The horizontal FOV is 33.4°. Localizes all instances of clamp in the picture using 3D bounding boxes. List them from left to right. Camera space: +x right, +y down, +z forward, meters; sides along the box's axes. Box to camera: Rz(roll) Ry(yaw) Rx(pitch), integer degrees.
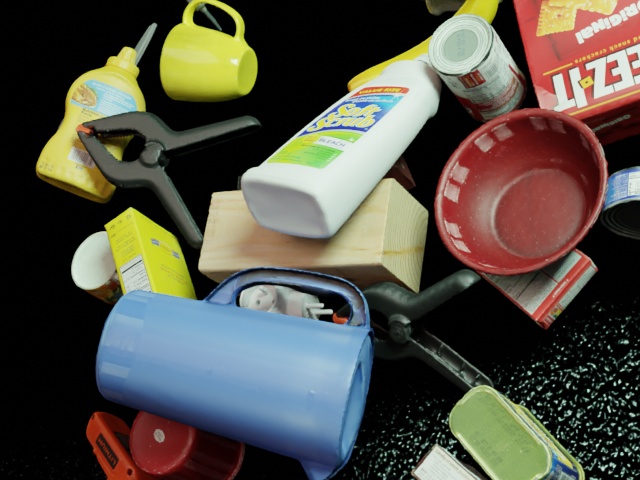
[{"bbox_3d":[-0.179,-0.101,1.223,0.210,0.036,0.164,27,79,15],"label":"clamp"},{"bbox_3d":[0.089,0.089,0.993,0.172,0.039,0.120,-5,99,45],"label":"clamp"}]

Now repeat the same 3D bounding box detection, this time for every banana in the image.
[{"bbox_3d":[0.117,-0.205,1.107,0.198,0.069,0.037,-40,34,27],"label":"banana"}]

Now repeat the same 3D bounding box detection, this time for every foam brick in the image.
[{"bbox_3d":[0.056,-0.082,1.096,0.051,0.053,0.078,-30,57,16],"label":"foam brick"}]

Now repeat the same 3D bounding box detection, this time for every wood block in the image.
[{"bbox_3d":[-0.007,0.002,1.071,0.206,0.090,0.090,-3,68,29],"label":"wood block"}]

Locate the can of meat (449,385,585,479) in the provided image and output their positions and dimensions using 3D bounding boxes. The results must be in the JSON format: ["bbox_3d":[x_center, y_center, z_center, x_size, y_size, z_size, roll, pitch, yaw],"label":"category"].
[{"bbox_3d":[0.163,0.175,0.893,0.057,0.083,0.102,-46,53,5],"label":"can of meat"}]

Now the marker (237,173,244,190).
[{"bbox_3d":[-0.088,-0.018,1.173,0.020,0.020,0.121,-6,65,28],"label":"marker"}]

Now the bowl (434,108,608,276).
[{"bbox_3d":[0.186,-0.035,0.955,0.162,0.055,0.162,-15,60,28],"label":"bowl"}]

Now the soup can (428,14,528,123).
[{"bbox_3d":[0.155,-0.167,1.045,0.069,0.102,0.068,-12,64,26],"label":"soup can"}]

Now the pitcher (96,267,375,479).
[{"bbox_3d":[-0.073,0.111,0.984,0.243,0.145,0.149,12,36,11],"label":"pitcher"}]

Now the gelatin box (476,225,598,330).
[{"bbox_3d":[0.196,0.026,0.976,0.073,0.030,0.089,-50,51,3],"label":"gelatin box"}]

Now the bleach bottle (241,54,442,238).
[{"bbox_3d":[0.037,-0.103,1.024,0.103,0.068,0.250,11,45,35],"label":"bleach bottle"}]

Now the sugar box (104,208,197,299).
[{"bbox_3d":[-0.170,0.057,1.142,0.048,0.093,0.176,-35,56,13],"label":"sugar box"}]

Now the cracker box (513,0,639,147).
[{"bbox_3d":[0.275,-0.205,1.010,0.164,0.072,0.213,-19,60,23],"label":"cracker box"}]

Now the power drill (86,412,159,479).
[{"bbox_3d":[-0.264,0.274,1.121,0.188,0.057,0.185,-50,57,5],"label":"power drill"}]

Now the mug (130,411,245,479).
[{"bbox_3d":[-0.131,0.191,1.063,0.093,0.081,0.117,8,73,33],"label":"mug"}]

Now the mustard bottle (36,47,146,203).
[{"bbox_3d":[-0.266,-0.148,1.298,0.096,0.058,0.191,22,76,-8],"label":"mustard bottle"}]

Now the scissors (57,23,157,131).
[{"bbox_3d":[-0.277,-0.190,1.365,0.096,0.016,0.201,8,73,28],"label":"scissors"}]

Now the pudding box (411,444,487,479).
[{"bbox_3d":[0.138,0.224,0.882,0.114,0.090,0.039,36,88,36],"label":"pudding box"}]

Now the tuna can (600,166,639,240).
[{"bbox_3d":[0.285,-0.031,0.915,0.086,0.086,0.033,-3,65,30],"label":"tuna can"}]
